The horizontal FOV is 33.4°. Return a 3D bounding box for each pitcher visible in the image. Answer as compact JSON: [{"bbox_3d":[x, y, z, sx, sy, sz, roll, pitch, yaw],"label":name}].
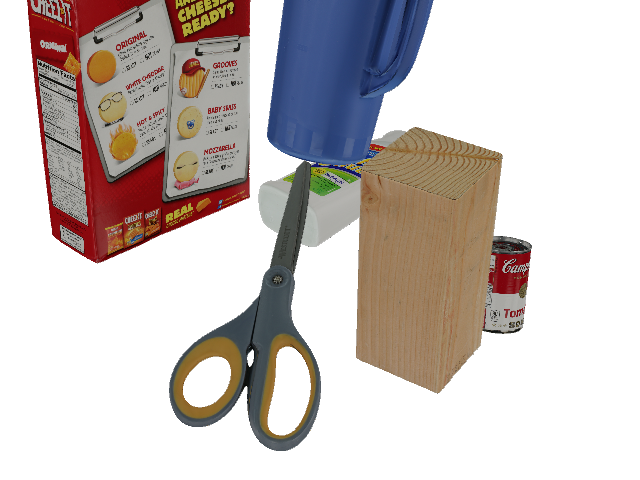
[{"bbox_3d":[0.025,-0.200,1.067,0.145,0.243,0.149,11,19,-1],"label":"pitcher"}]

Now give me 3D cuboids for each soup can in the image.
[{"bbox_3d":[0.212,0.052,1.268,0.068,0.102,0.068,3,15,-1],"label":"soup can"}]

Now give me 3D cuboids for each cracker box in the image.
[{"bbox_3d":[-0.133,-0.112,0.817,0.072,0.214,0.163,25,36,36],"label":"cracker box"}]

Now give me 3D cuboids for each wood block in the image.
[{"bbox_3d":[0.093,0.019,0.940,0.091,0.206,0.090,21,40,28],"label":"wood block"}]

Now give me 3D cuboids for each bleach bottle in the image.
[{"bbox_3d":[0.044,-0.082,1.340,0.103,0.068,0.250,26,44,34],"label":"bleach bottle"}]

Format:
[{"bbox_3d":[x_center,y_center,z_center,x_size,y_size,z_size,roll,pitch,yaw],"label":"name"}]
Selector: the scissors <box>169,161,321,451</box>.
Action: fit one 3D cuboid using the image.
[{"bbox_3d":[-0.044,0.035,0.645,0.096,0.202,0.016,-7,-36,1],"label":"scissors"}]
